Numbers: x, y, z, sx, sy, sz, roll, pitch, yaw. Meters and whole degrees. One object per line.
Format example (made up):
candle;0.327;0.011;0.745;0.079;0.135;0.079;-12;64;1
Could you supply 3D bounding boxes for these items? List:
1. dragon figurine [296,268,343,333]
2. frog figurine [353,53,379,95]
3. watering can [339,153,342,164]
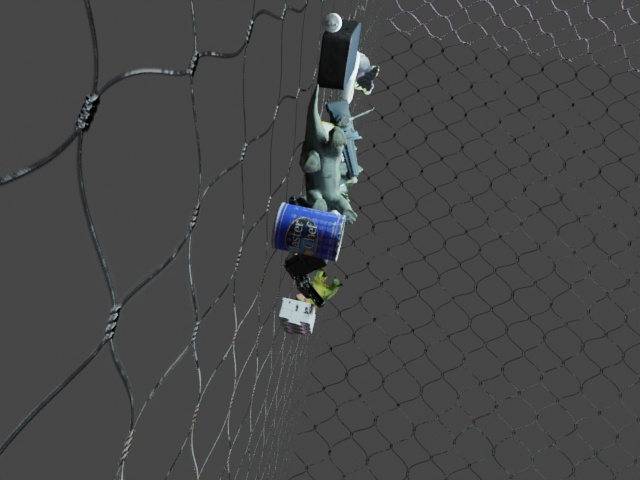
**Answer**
dragon figurine;-0.018;0.232;1.889;0.245;0.123;0.404;-57;162;-11
frog figurine;0.126;-0.599;1.815;0.134;0.123;0.163;82;-17;-50
watering can;0.004;-0.073;1.448;0.339;0.104;0.229;99;6;-55
